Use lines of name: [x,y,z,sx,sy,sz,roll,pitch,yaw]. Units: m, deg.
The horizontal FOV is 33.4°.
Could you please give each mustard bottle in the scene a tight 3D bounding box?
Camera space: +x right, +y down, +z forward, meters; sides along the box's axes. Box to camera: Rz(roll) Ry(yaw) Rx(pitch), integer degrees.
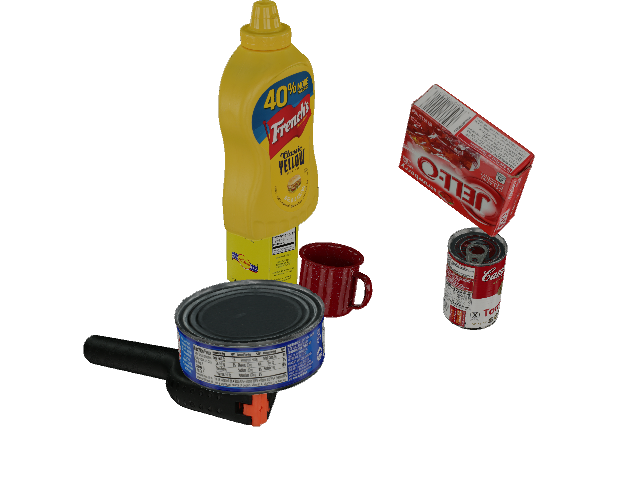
mustard bottle: [-0.043,-0.102,0.882,0.058,0.192,0.096,20,34,35]

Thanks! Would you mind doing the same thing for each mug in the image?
mug: [0.021,0.060,1.509,0.117,0.081,0.093,18,24,27]

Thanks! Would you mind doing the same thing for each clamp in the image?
clamp: [-0.088,0.106,0.915,0.164,0.036,0.210,-9,17,-34]

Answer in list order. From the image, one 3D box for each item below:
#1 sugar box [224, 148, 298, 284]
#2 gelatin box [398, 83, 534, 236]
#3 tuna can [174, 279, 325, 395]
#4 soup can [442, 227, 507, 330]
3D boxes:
sugar box: [-0.064,-0.025,1.154,0.048,0.176,0.093,-17,29,-32]
gelatin box: [0.098,-0.053,0.732,0.030,0.089,0.073,-41,-21,-24]
tuna can: [-0.040,0.054,0.613,0.086,0.034,0.086,-2,21,1]
soup can: [0.179,0.046,1.244,0.068,0.102,0.068,0,38,0]
